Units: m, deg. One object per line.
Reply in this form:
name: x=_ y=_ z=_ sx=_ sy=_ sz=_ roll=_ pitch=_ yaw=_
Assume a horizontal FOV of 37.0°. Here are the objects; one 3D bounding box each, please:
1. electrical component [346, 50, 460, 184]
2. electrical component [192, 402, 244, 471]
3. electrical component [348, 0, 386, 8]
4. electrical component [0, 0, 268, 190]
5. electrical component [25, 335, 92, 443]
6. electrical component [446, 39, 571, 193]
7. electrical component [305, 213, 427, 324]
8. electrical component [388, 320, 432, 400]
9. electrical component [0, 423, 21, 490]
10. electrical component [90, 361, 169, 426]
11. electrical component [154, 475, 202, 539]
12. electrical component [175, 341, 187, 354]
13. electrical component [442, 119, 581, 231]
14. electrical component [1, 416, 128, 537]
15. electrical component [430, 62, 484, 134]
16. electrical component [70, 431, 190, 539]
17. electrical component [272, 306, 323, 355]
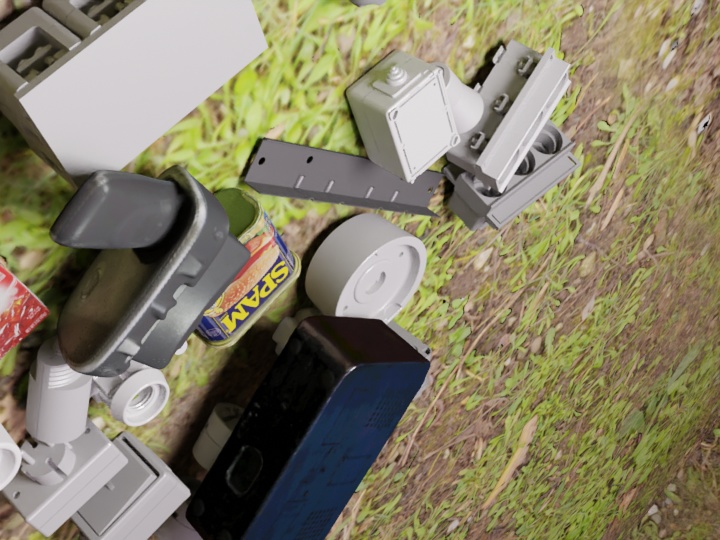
electrical component: x=0.032 y=-0.131 z=0.873 sx=0.062 sy=0.061 sz=0.096 roll=-42 pitch=140 yaw=-18
electrical component: x=-0.118 y=0.155 z=0.969 sx=0.055 sy=0.055 sz=0.047 roll=10 pitch=117 yaw=-57
electrical component: x=-0.002 y=-0.215 z=0.751 sx=0.043 sy=0.043 sz=0.062 roll=-52 pitch=148 yaw=-1
electrical component: x=-0.139 y=-0.130 z=0.633 sx=0.150 sy=0.062 sz=0.089 roll=-43 pitch=149 yaw=-16
electrical component: x=-0.214 y=0.079 z=0.768 sx=0.043 sy=0.043 sz=0.081 roll=-19 pitch=136 yaw=-43
electrical component: x=0.132 y=-0.141 z=0.972 sx=0.121 sy=0.063 sz=0.079 roll=-58 pitch=164 yaw=-3
electrical component: x=0.000 y=0.000 z=0.959 sx=0.108 sy=0.060 sz=0.108 roll=-33 pitch=145 yaw=-27
electrical component: x=0.007 y=0.104 z=1.063 sx=0.113 sy=0.078 sz=0.057 roll=-26 pitch=137 yaw=-38
electrical component: x=-0.267 y=0.125 z=0.740 sx=0.055 sy=0.047 sz=0.055 roll=-34 pitch=145 yaw=-28
electrical component: x=-0.177 y=0.085 z=0.813 sx=0.066 sy=0.055 sz=0.048 roll=-37 pitch=147 yaw=-24
electrical component: x=-0.160 y=0.224 z=0.985 sx=0.047 sy=0.055 sz=0.055 roll=-55 pitch=150 yaw=12
electrical component: x=-0.151 y=0.042 z=0.786 sx=0.040 sy=0.078 sz=0.040 roll=-18 pitch=120 yaw=-35
electrical component: x=0.146 y=-0.094 z=1.057 sx=0.121 sy=0.078 sz=0.063 roll=-37 pitch=168 yaw=-25
electrical component: x=-0.232 y=0.145 z=0.809 sx=0.083 sy=0.047 sz=0.075 roll=-43 pitch=148 yaw=-16
electrical component: x=0.074 y=-0.150 z=0.926 sx=0.044 sy=0.044 sz=0.065 roll=-54 pitch=145 yaw=2
electrical component: x=-0.201 y=0.190 z=0.884 sx=0.096 sy=0.062 sz=0.061 roll=-46 pitch=149 yaw=-12
electrical component: x=-0.036 y=0.073 z=0.992 sx=0.058 sy=0.057 sz=0.078 roll=-58 pitch=149 yaw=10
